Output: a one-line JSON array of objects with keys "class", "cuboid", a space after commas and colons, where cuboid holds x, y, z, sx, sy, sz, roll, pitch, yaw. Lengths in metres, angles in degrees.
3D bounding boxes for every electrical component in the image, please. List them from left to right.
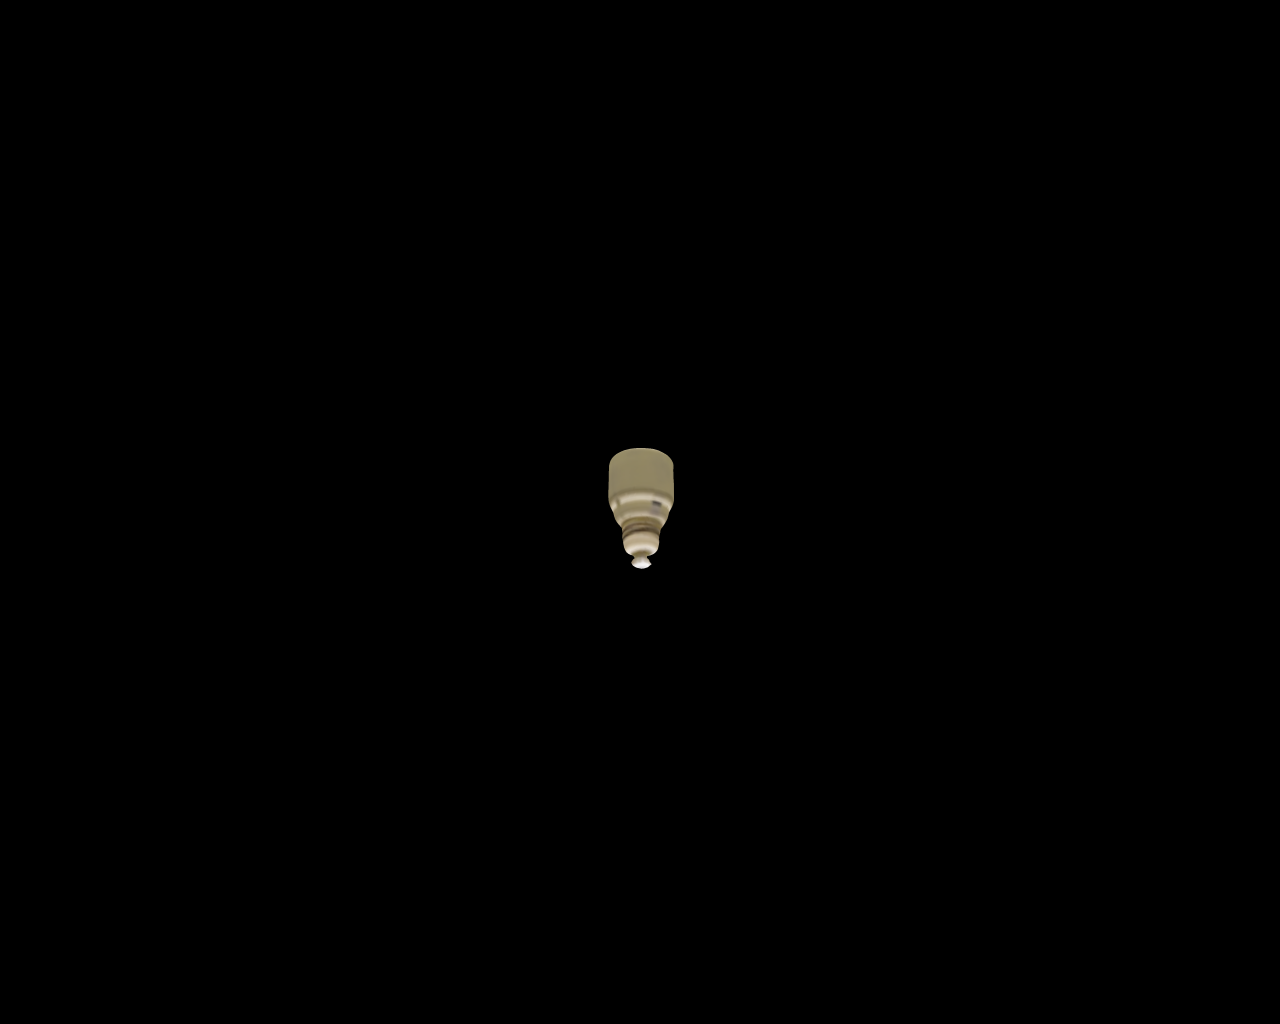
[{"class": "electrical component", "cuboid": [0.001, -0.003, 0.650, 0.040, 0.078, 0.040, 0, -25, 0]}]
